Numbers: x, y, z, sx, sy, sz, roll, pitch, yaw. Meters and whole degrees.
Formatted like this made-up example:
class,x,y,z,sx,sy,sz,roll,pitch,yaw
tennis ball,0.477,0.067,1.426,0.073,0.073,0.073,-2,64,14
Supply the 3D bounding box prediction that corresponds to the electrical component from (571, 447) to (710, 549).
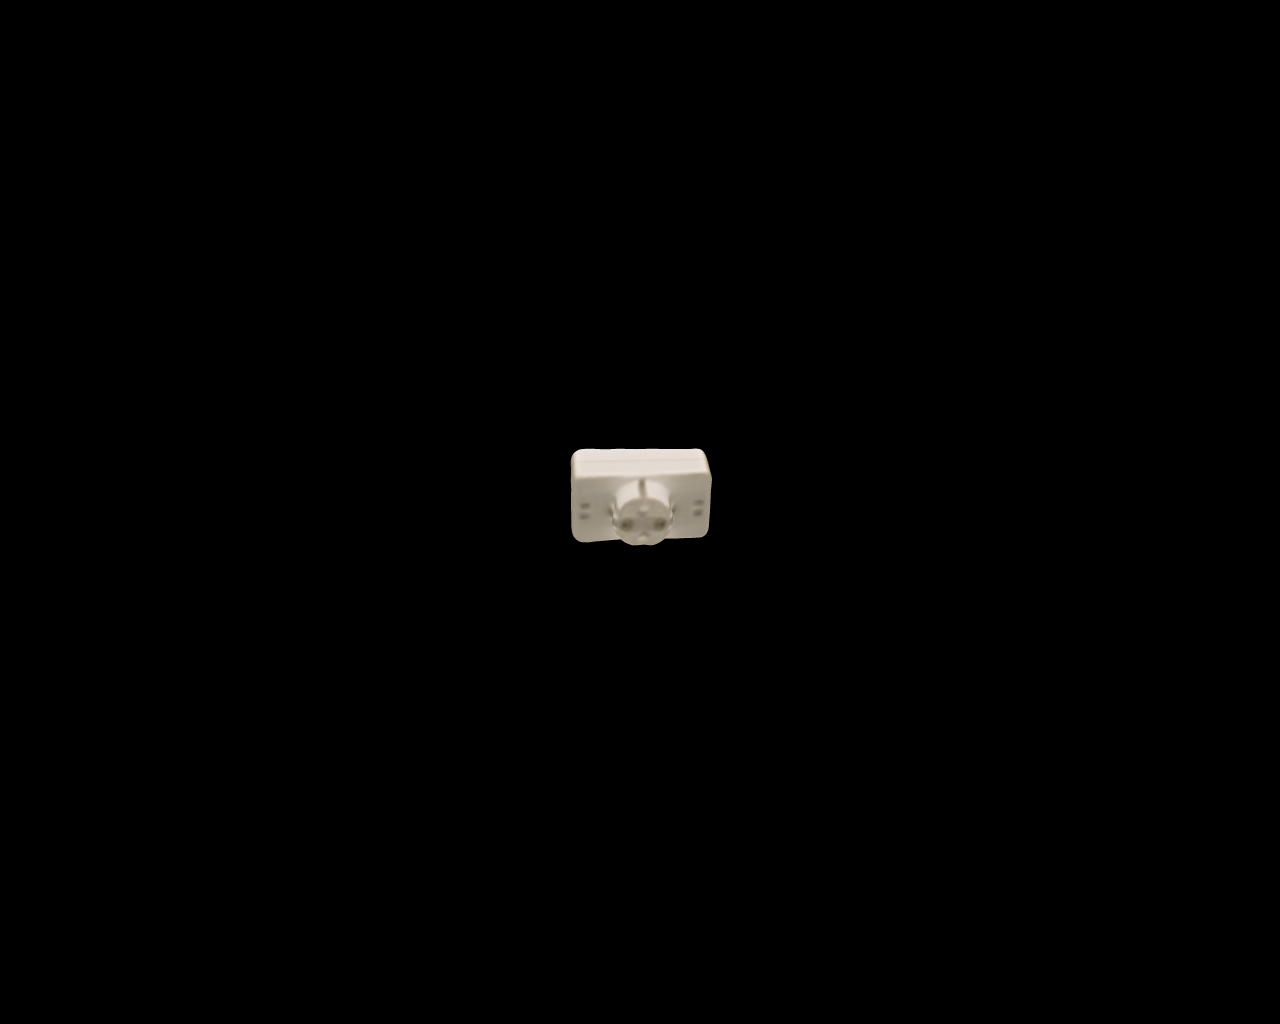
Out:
class,x,y,z,sx,sy,sz,roll,pitch,yaw
electrical component,0.001,-0.003,0.650,0.083,0.047,0.076,-1,28,-2
